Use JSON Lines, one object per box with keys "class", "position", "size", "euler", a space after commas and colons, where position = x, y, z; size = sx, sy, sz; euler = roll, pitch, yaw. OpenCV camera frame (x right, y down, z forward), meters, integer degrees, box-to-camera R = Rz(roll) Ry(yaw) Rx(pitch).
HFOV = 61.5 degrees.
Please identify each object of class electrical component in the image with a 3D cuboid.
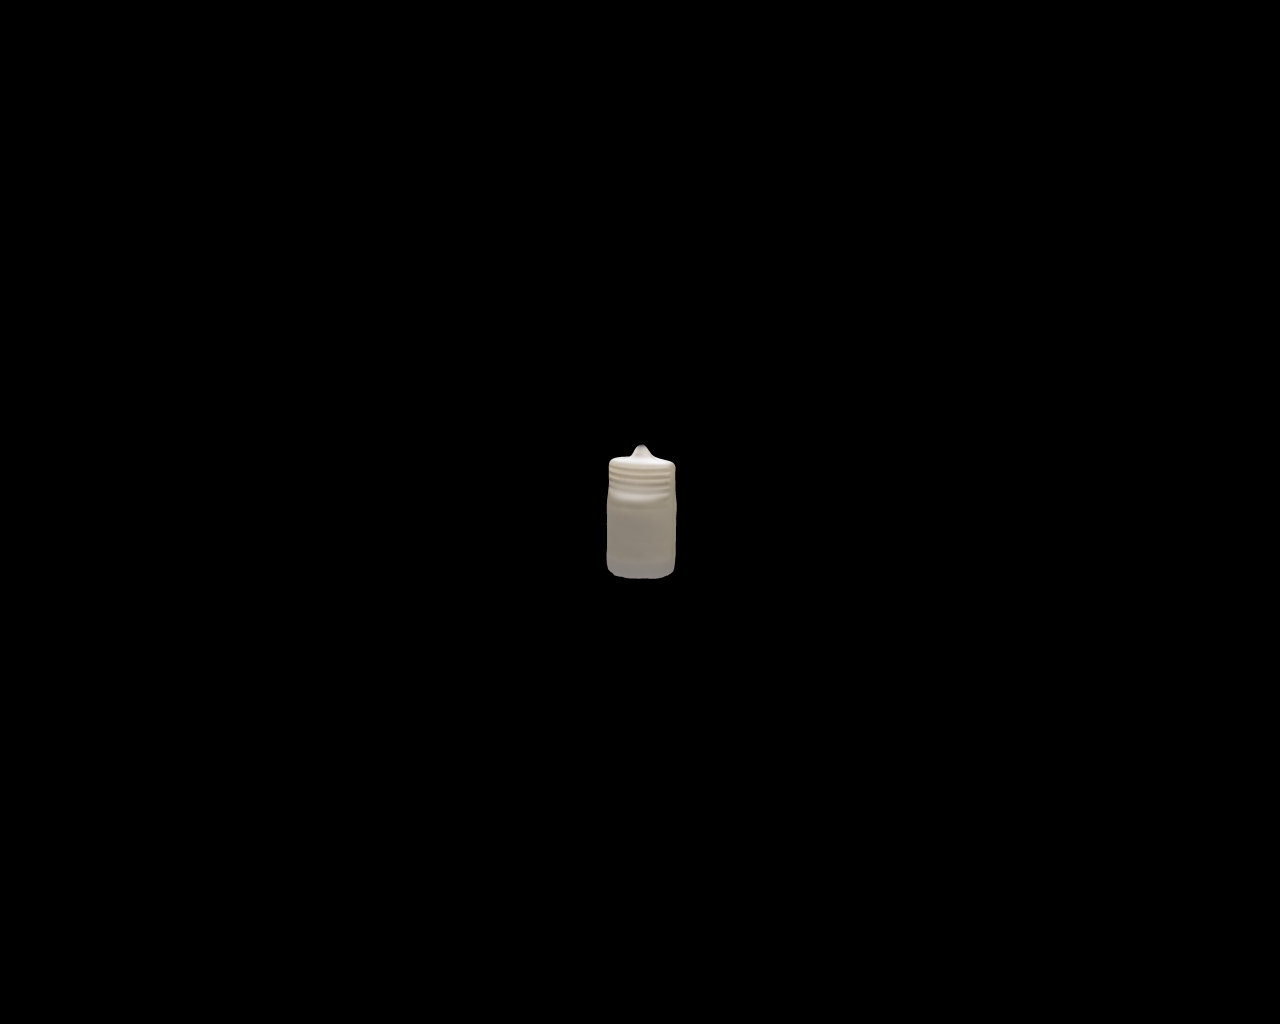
{"class": "electrical component", "position": [0.001, -0.003, 0.650], "size": [0.043, 0.080, 0.043], "euler": [0, 14, 0]}
